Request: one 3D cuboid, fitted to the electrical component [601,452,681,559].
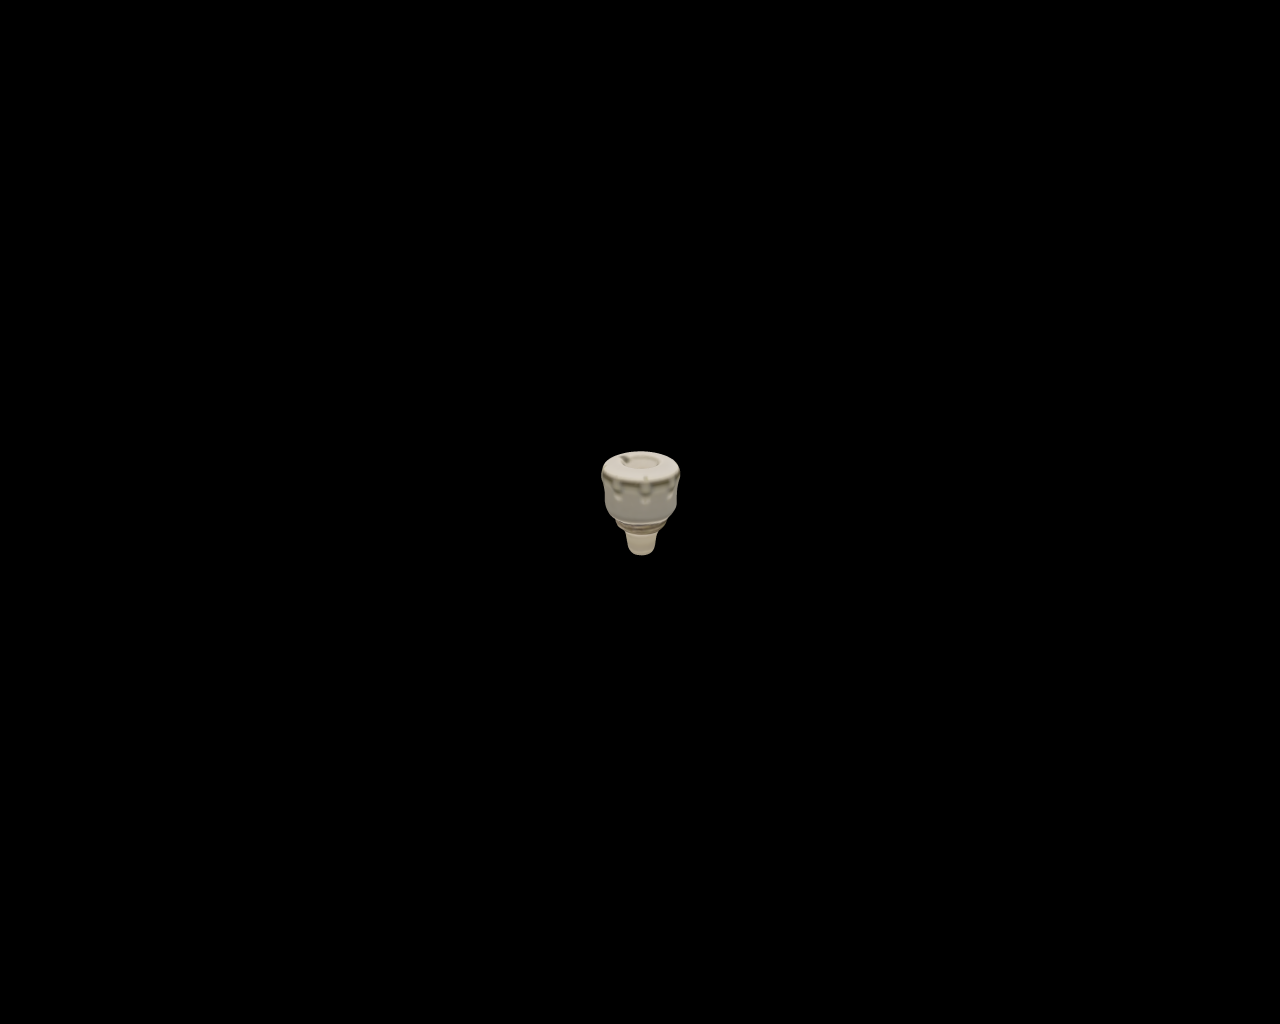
[{"bbox_3d":[0.001,-0.003,0.650,0.048,0.062,0.048,0,24,0],"label":"electrical component"}]
